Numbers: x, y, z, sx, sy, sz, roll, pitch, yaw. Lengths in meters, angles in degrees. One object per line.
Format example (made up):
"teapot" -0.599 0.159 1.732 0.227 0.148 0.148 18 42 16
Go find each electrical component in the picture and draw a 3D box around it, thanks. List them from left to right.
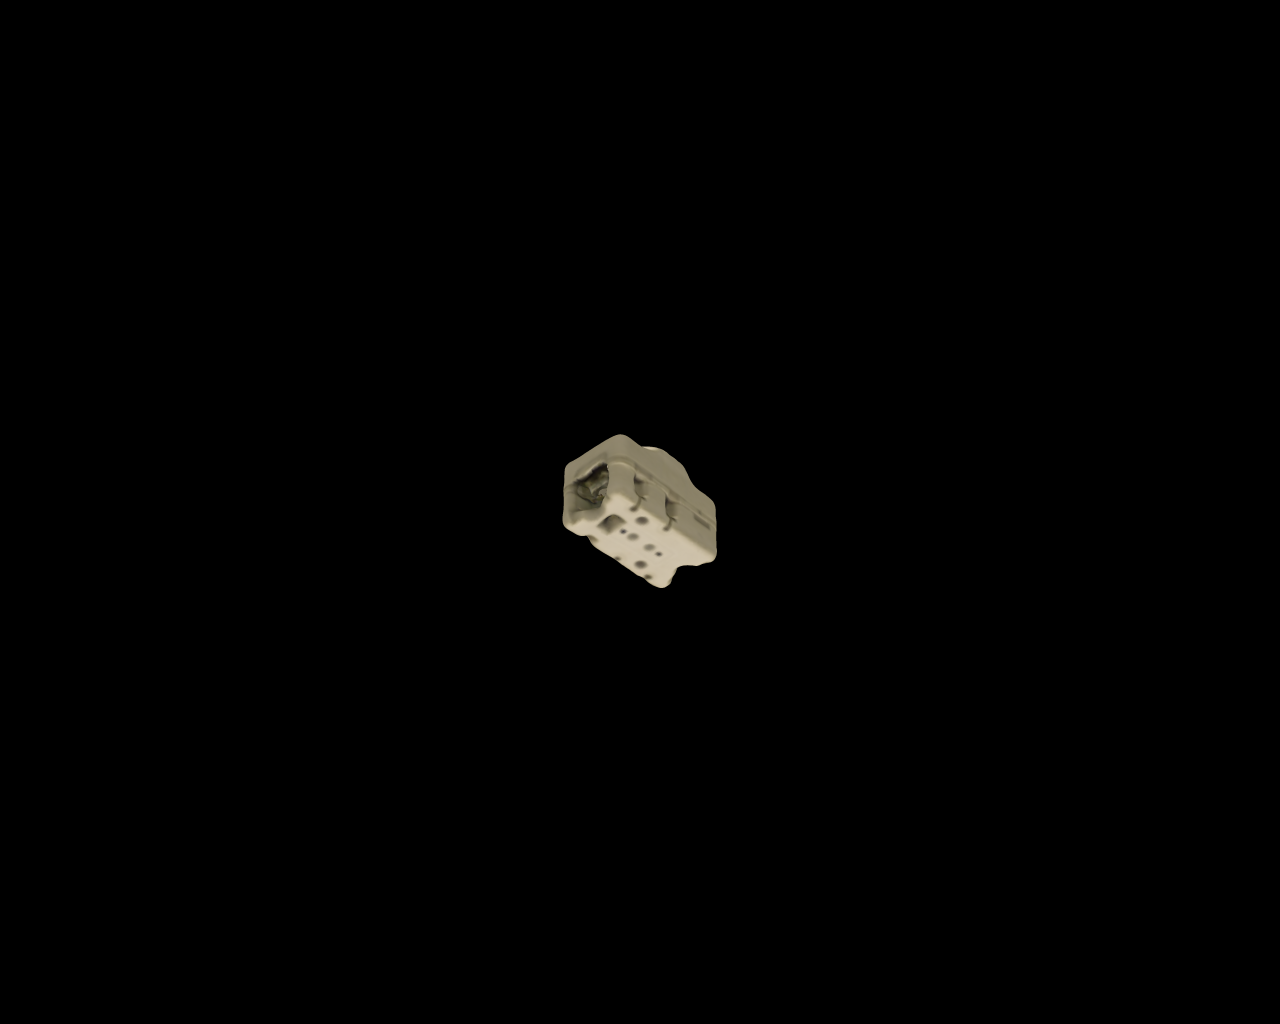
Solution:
"electrical component" 0.001 -0.003 0.650 0.050 0.056 0.089 -30 -49 31
